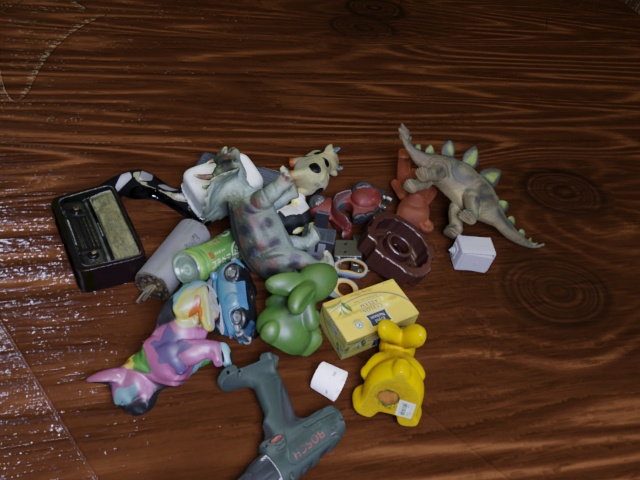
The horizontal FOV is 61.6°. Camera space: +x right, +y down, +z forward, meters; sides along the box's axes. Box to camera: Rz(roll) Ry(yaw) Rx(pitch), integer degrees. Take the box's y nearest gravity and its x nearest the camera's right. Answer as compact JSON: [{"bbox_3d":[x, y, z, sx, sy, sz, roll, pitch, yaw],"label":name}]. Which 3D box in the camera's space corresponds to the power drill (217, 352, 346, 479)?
[{"bbox_3d":[-0.089,0.292,0.862,0.232,0.085,0.207,-18,49,-29],"label":"power drill"}]

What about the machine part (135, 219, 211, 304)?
[{"bbox_3d":[-0.289,0.036,1.070,0.079,0.079,0.243,21,45,8],"label":"machine part"}]

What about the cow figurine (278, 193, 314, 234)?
[{"bbox_3d":[-0.098,-0.043,1.201,0.167,0.068,0.098,-12,56,-22],"label":"cow figurine"}]

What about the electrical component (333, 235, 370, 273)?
[{"bbox_3d":[0.069,0.035,1.174,0.078,0.045,0.102,-4,45,3],"label":"electrical component"}]

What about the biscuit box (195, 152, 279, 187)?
[{"bbox_3d":[-0.191,-0.144,1.257,0.203,0.059,0.063,17,49,3],"label":"biscuit box"}]

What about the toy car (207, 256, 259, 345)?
[{"bbox_3d":[-0.174,0.120,1.008,0.103,0.109,0.162,-13,61,6],"label":"toy car"}]

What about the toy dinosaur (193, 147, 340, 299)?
[{"bbox_3d":[-0.100,-0.004,1.047,0.192,0.131,0.404,-26,95,2],"label":"toy dinosaur"}]

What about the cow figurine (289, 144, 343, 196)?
[{"bbox_3d":[-0.009,-0.174,1.315,0.127,0.085,0.195,-7,26,6],"label":"cow figurine"}]

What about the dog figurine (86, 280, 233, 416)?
[{"bbox_3d":[-0.266,0.178,0.885,0.219,0.108,0.191,-15,81,-5],"label":"dog figurine"}]

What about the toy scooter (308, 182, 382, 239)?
[{"bbox_3d":[0.072,-0.064,1.247,0.184,0.075,0.135,-14,48,-16],"label":"toy scooter"}]

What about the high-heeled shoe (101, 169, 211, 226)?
[{"bbox_3d":[-0.356,-0.079,1.184,0.249,0.086,0.145,-10,66,-9],"label":"high-heeled shoe"}]

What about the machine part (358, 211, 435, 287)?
[{"bbox_3d":[0.165,0.020,1.170,0.179,0.056,0.179,20,43,-20],"label":"machine part"}]

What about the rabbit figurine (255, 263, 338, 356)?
[{"bbox_3d":[-0.042,0.106,0.963,0.121,0.159,0.170,35,90,29],"label":"rabbit figurine"}]

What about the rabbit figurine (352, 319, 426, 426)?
[{"bbox_3d":[0.129,0.214,0.955,0.122,0.162,0.173,7,26,11],"label":"rabbit figurine"}]

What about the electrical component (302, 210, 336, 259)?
[{"bbox_3d":[-0.002,-0.003,1.143,0.075,0.119,0.048,13,44,-3],"label":"electrical component"}]

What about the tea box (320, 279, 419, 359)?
[{"bbox_3d":[0.094,0.151,1.047,0.170,0.068,0.098,-17,51,-27],"label":"tea box"}]

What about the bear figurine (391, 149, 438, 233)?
[{"bbox_3d":[0.229,-0.116,1.300,0.120,0.131,0.196,11,39,6],"label":"bear figurine"}]

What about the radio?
[{"bbox_3d":[-0.447,-0.008,1.081,0.131,0.073,0.230,-17,51,-27],"label":"radio"}]

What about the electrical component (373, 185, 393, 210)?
[{"bbox_3d":[0.133,-0.108,1.343,0.094,0.021,0.063,30,48,16],"label":"electrical component"}]

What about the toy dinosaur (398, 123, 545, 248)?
[{"bbox_3d":[0.350,-0.105,1.250,0.471,0.105,0.198,45,59,-11],"label":"toy dinosaur"}]
